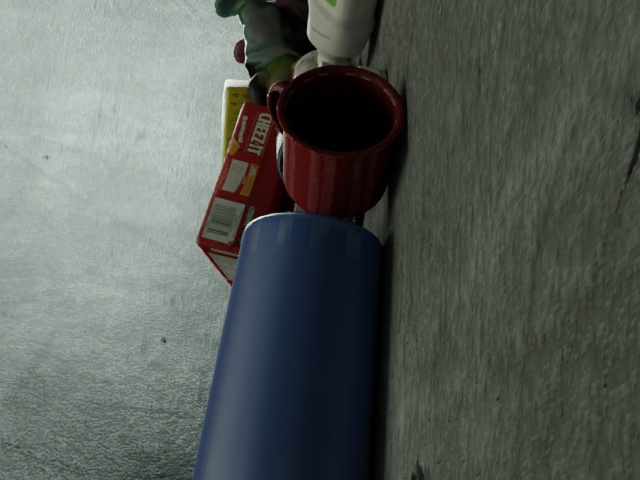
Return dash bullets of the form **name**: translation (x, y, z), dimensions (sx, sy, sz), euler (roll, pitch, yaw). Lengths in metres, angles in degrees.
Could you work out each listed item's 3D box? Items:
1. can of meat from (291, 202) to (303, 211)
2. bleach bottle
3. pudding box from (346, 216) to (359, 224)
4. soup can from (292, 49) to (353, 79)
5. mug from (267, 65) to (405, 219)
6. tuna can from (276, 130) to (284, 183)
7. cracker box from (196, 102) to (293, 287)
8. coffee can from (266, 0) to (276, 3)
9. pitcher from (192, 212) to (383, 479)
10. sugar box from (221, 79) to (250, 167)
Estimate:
- **can of meat**: translation (-0.007, 0.001, 1.118), dimensions (0.102, 0.057, 0.084), euler (112, 165, -72)
- **bleach bottle**: translation (0.021, -0.271, 0.966), dimensions (0.103, 0.068, 0.251), euler (49, 141, 46)
- **pudding box**: translation (0.016, -0.039, 0.998), dimensions (0.113, 0.039, 0.090), euler (-94, 11, -60)
- **soup can**: translation (0.005, -0.143, 1.068), dimensions (0.102, 0.068, 0.068), euler (-92, 9, -59)
- **mug**: translation (0.004, -0.076, 0.802), dimensions (0.093, 0.117, 0.081), euler (-42, -25, -29)
- **tuna can**: translation (0.006, -0.072, 0.887), dimensions (0.034, 0.086, 0.086), euler (-93, 10, -50)
- **cracker box**: translation (-0.062, -0.036, 1.197), dimensions (0.213, 0.072, 0.164), euler (68, -142, -73)
- **coffee can**: translation (-0.040, -0.339, 1.357), dimensions (0.103, 0.140, 0.103), euler (-175, 91, -85)
- **pitcher**: translation (-0.021, 0.111, 0.791), dimensions (0.149, 0.144, 0.243), euler (-7, 67, 40)
- **sugar box**: translation (-0.101, -0.107, 1.324), dimensions (0.093, 0.048, 0.176), euler (-109, 20, -75)
